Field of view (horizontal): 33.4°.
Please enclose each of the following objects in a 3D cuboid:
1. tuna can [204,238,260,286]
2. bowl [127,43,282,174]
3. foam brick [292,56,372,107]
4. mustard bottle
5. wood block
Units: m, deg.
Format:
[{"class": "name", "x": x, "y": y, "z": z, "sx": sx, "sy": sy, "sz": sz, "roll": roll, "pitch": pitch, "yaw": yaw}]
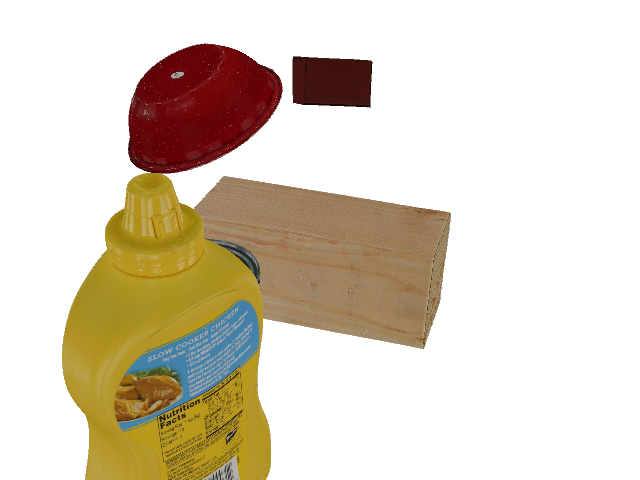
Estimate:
[{"class": "tuna can", "x": -0.081, "y": 0.036, "z": 0.704, "sx": 0.086, "sy": 0.034, "sz": 0.086, "roll": -2, "pitch": 33, "yaw": 1}, {"class": "bowl", "x": -0.120, "y": -0.135, "z": 0.997, "sx": 0.162, "sy": 0.055, "sz": 0.162, "roll": -18, "pitch": 38, "yaw": 14}, {"class": "foam brick", "x": 0.012, "y": -0.173, "z": 1.165, "sx": 0.078, "sy": 0.051, "sz": 0.053, "roll": 0, "pitch": 11, "yaw": -16}, {"class": "mustard bottle", "x": -0.068, "y": 0.055, "z": 0.483, "sx": 0.096, "sy": 0.192, "sz": 0.058, "roll": -27, "pitch": 43, "yaw": -33}, {"class": "wood block", "x": -0.001, "y": 0.016, "z": 0.910, "sx": 0.206, "sy": 0.090, "sz": 0.090, "roll": 10, "pitch": 27, "yaw": 12}]
